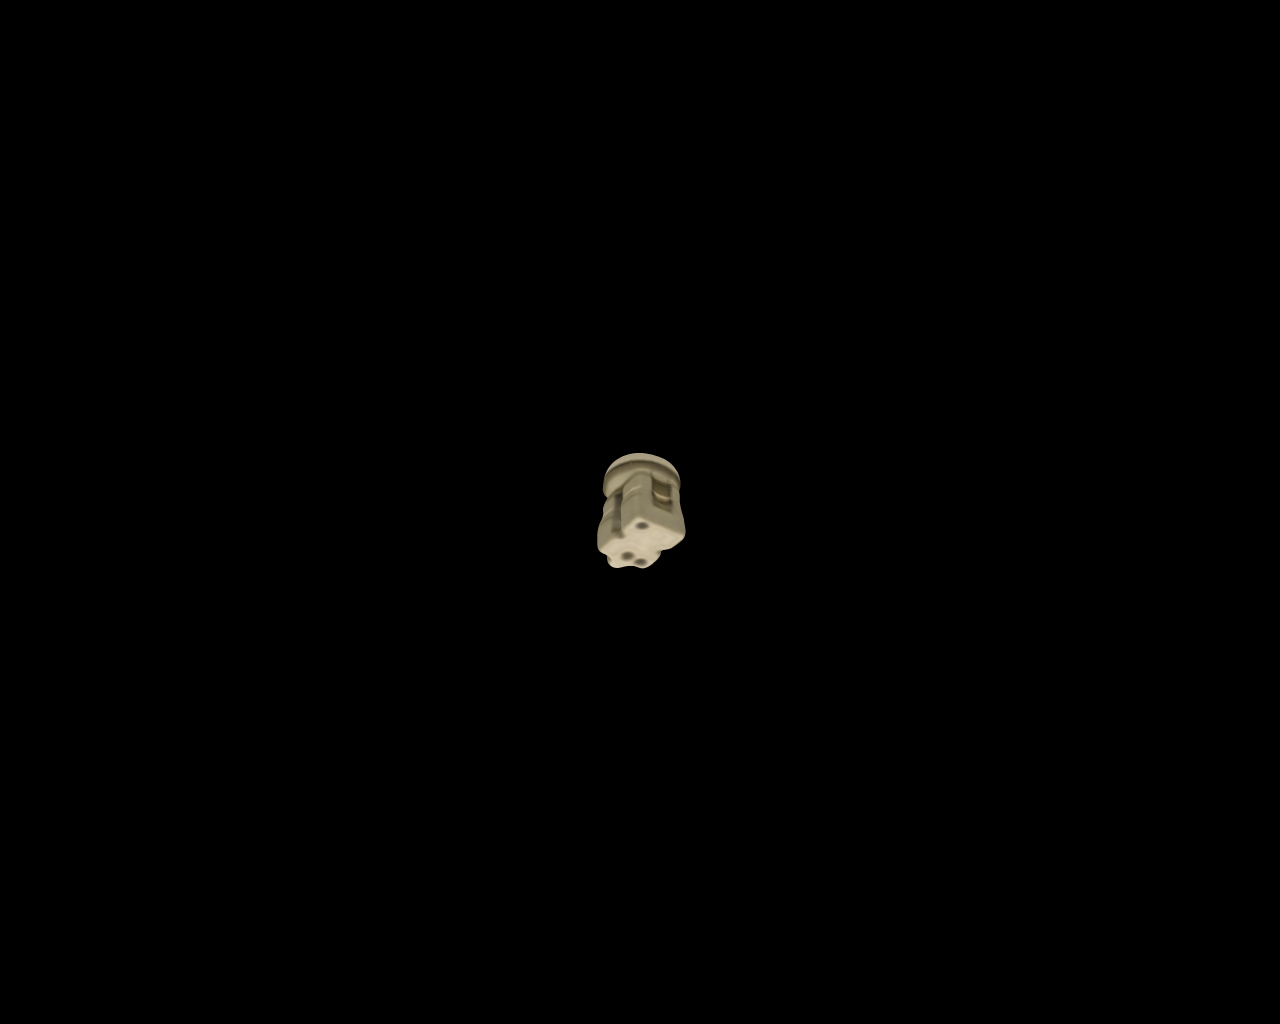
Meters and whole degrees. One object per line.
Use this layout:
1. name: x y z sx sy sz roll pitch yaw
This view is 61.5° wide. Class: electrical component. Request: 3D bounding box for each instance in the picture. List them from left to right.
1. electrical component: 0.001 -0.003 0.650 0.048 0.055 0.066 25 -44 -28
